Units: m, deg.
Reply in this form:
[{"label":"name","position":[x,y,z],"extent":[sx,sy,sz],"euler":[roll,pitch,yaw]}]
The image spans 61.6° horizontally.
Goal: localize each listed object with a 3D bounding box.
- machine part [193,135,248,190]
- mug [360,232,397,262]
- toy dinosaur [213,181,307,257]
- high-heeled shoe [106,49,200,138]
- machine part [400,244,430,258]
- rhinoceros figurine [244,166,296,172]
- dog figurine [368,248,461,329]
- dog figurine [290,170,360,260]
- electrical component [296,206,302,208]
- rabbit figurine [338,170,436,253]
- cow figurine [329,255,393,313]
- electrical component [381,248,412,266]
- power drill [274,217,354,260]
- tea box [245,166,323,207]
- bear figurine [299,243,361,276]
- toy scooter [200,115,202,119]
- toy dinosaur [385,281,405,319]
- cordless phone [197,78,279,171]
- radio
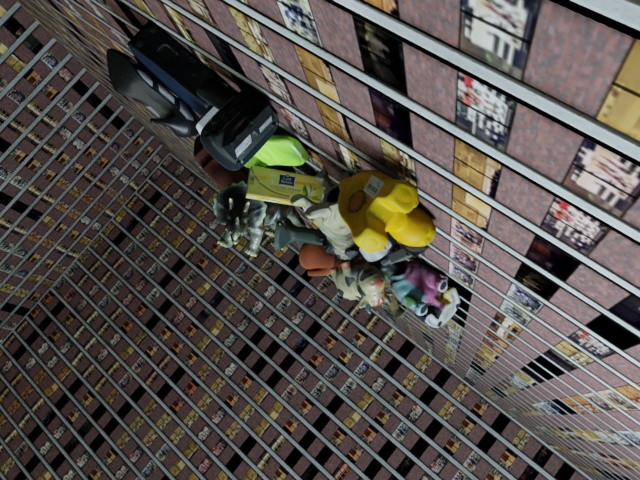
[{"label":"machine part","position":[-0.254,-0.213,1.488],"extent":[0.201,0.087,0.201],"euler":[42,-164,-29]},{"label":"mug","position":[0.108,-0.015,1.166],"extent":[0.107,0.081,0.110],"euler":[51,175,-15]},{"label":"toy dinosaur","position":[-0.145,-0.071,1.429],"extent":[0.131,0.192,0.405],"euler":[28,-153,23]},{"label":"high-heeled shoe","position":[-0.364,-0.331,1.198],"extent":[0.145,0.086,0.249],"euler":[-15,-112,-55]},{"label":"machine part","position":[0.176,-0.008,1.022],"extent":[0.084,0.039,0.138],"euler":[27,167,23]},{"label":"rhinoceros figurine","position":[-0.130,-0.189,1.357],"extent":[0.191,0.073,0.112],"euler":[35,165,35]},{"label":"dog figurine","position":[0.206,0.095,1.264],"extent":[0.219,0.108,0.191],"euler":[39,178,42]},{"label":"dog figurine","position":[0.053,-0.028,1.059],"extent":[0.190,0.121,0.172],"euler":[55,172,-32]},{"label":"electrical component","position":[-0.046,-0.115,1.498],"extent":[0.078,0.045,0.102],"euler":[10,174,3]},{"label":"rabbit figurine","position":[0.111,-0.037,0.884],"extent":[0.173,0.121,0.163],"euler":[21,-173,-33]},{"label":"cow figurine","position":[0.095,0.103,1.250],"extent":[0.127,0.085,0.195],"euler":[67,161,2]},{"label":"electrical component","position":[0.178,0.031,1.149],"extent":[0.063,0.094,0.021],"euler":[-6,-109,-57]},{"label":"power drill","position":[-0.003,-0.004,1.291],"extent":[0.207,0.085,0.232],"euler":[1,-169,11]},{"label":"tea box","position":[-0.082,-0.119,1.235],"extent":[0.170,0.068,0.098],"euler":[8,178,-11]},{"label":"bear figurine","position":[0.046,0.055,1.460],"extent":[0.196,0.120,0.132],"euler":[16,-177,25]},{"label":"toy scooter","position":[-0.246,-0.283,1.325],"extent":[0.183,0.075,0.135],"euler":[46,170,-25]},{"label":"toy dinosaur","position":[0.189,0.119,1.543],"extent":[0.199,0.105,0.471],"euler":[45,166,16]},{"label":"cordless phone","position":[-0.185,-0.232,1.013],"extent":[0.184,0.146,0.088],"euler":[35,163,19]},{"label":"radio","position":[-0.292,-0.350,1.144],"extent":[0.229,0.073,0.131],"euler":[38,173,0]}]
